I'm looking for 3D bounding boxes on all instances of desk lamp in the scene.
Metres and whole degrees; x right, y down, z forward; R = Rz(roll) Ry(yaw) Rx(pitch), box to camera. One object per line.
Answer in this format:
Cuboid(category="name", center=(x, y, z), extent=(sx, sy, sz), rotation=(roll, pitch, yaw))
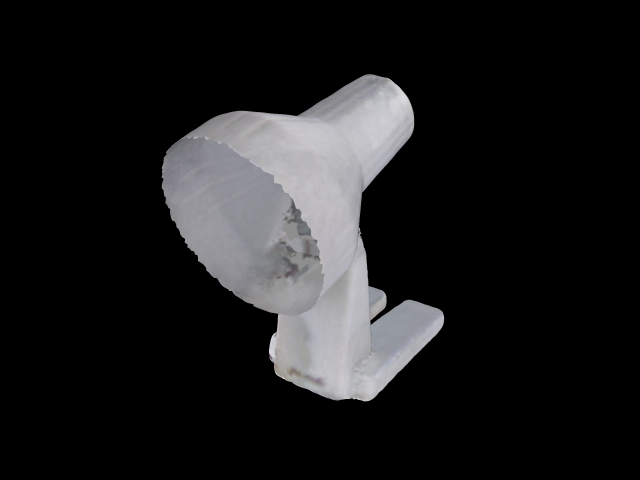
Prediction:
Cuboid(category="desk lamp", center=(0.004, 0.001, 0.400), extent=(0.117, 0.214, 0.204), rotation=(17, 29, 33))
